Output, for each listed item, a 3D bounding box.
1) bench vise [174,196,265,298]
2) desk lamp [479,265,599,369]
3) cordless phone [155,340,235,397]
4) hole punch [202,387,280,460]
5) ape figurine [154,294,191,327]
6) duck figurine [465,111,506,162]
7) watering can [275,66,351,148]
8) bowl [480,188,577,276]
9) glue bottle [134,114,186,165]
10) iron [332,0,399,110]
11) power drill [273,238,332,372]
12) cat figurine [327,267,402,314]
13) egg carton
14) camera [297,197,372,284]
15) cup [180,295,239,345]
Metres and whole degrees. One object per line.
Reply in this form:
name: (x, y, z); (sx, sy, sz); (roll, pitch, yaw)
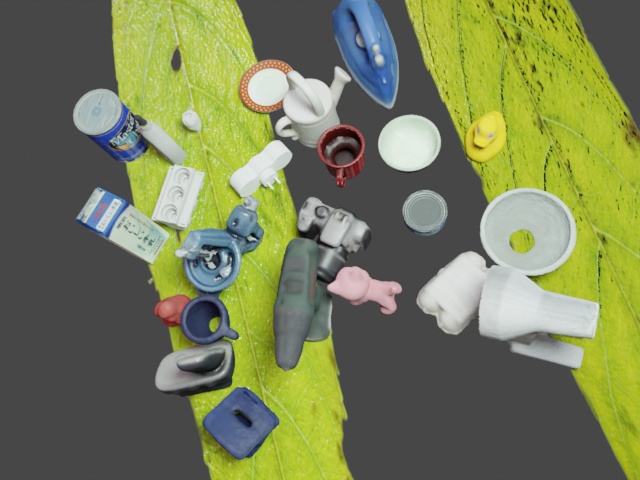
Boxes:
bench vise: (-0.197, -0.002, 1.069); (0.121, 0.220, 0.207); (11, 76, 12)
desk lamp: (0.359, 0.128, 0.947); (0.203, 0.214, 0.118); (13, 76, 13)
cordless phone: (-0.238, 0.226, 1.027); (0.147, 0.185, 0.094); (-17, 72, 4)
hole punch: (-0.142, 0.326, 1.032); (0.108, 0.091, 0.101); (38, 83, 17)
ape figurine: (-0.285, 0.138, 1.109); (0.077, 0.092, 0.076); (41, 83, 18)
duck figurine: (0.327, -0.214, 1.120); (0.077, 0.086, 0.105); (26, 79, 15)
watering can: (-0.017, -0.274, 1.135); (0.100, 0.194, 0.173); (28, 80, 16)
bowl: (0.377, -0.007, 1.057); (0.167, 0.075, 0.167); (-2, 73, 8)
glue bottle: (-0.339, -0.215, 1.179); (0.078, 0.173, 0.037); (34, 81, 17)
iron: (0.102, -0.411, 1.185); (0.118, 0.141, 0.258); (-20, 72, 3)
power drill: (-0.030, 0.121, 1.013); (0.075, 0.208, 0.229); (0, 74, 9)
cat figurine: (0.083, 0.086, 1.053); (0.127, 0.118, 0.067); (11, 76, 12)
egg carton: (0.257, 0.095, 1.049); (0.150, 0.069, 0.107); (-43, 72, -5)
camera: (0.010, 0.004, 1.098); (0.143, 0.101, 0.137); (25, 79, 15)
cup: (-0.195, 0.162, 1.086); (0.117, 0.095, 0.092); (24, 79, 15)
